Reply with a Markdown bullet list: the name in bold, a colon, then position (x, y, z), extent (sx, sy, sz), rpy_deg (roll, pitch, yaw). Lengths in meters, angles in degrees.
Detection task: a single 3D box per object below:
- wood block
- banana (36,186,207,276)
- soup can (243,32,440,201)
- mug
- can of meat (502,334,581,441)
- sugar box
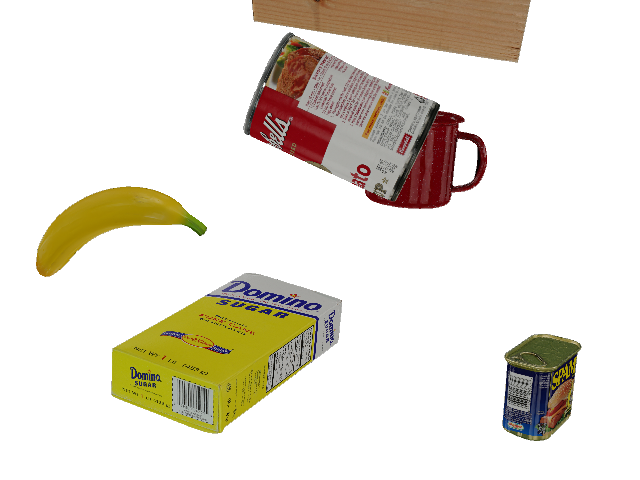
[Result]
- **wood block**: position (0.057, -0.209, 0.802), extent (0.206, 0.090, 0.091), rpy_deg (11, -31, 7)
- **banana**: position (-0.205, -0.012, 1.011), extent (0.198, 0.069, 0.037), rpy_deg (-13, 18, 27)
- **soup can**: position (0.013, -0.075, 0.651), extent (0.102, 0.068, 0.068), rpy_deg (25, 1, 2)
- **mug**: position (0.096, -0.076, 0.990), extent (0.117, 0.081, 0.093), rpy_deg (7, 15, 12)
- **can of meat**: position (0.234, 0.156, 1.136), extent (0.058, 0.084, 0.101), rpy_deg (12, 18, 32)
- **sugar box**: position (-0.065, 0.077, 0.797), extent (0.093, 0.048, 0.175), rpy_deg (16, 26, 24)
